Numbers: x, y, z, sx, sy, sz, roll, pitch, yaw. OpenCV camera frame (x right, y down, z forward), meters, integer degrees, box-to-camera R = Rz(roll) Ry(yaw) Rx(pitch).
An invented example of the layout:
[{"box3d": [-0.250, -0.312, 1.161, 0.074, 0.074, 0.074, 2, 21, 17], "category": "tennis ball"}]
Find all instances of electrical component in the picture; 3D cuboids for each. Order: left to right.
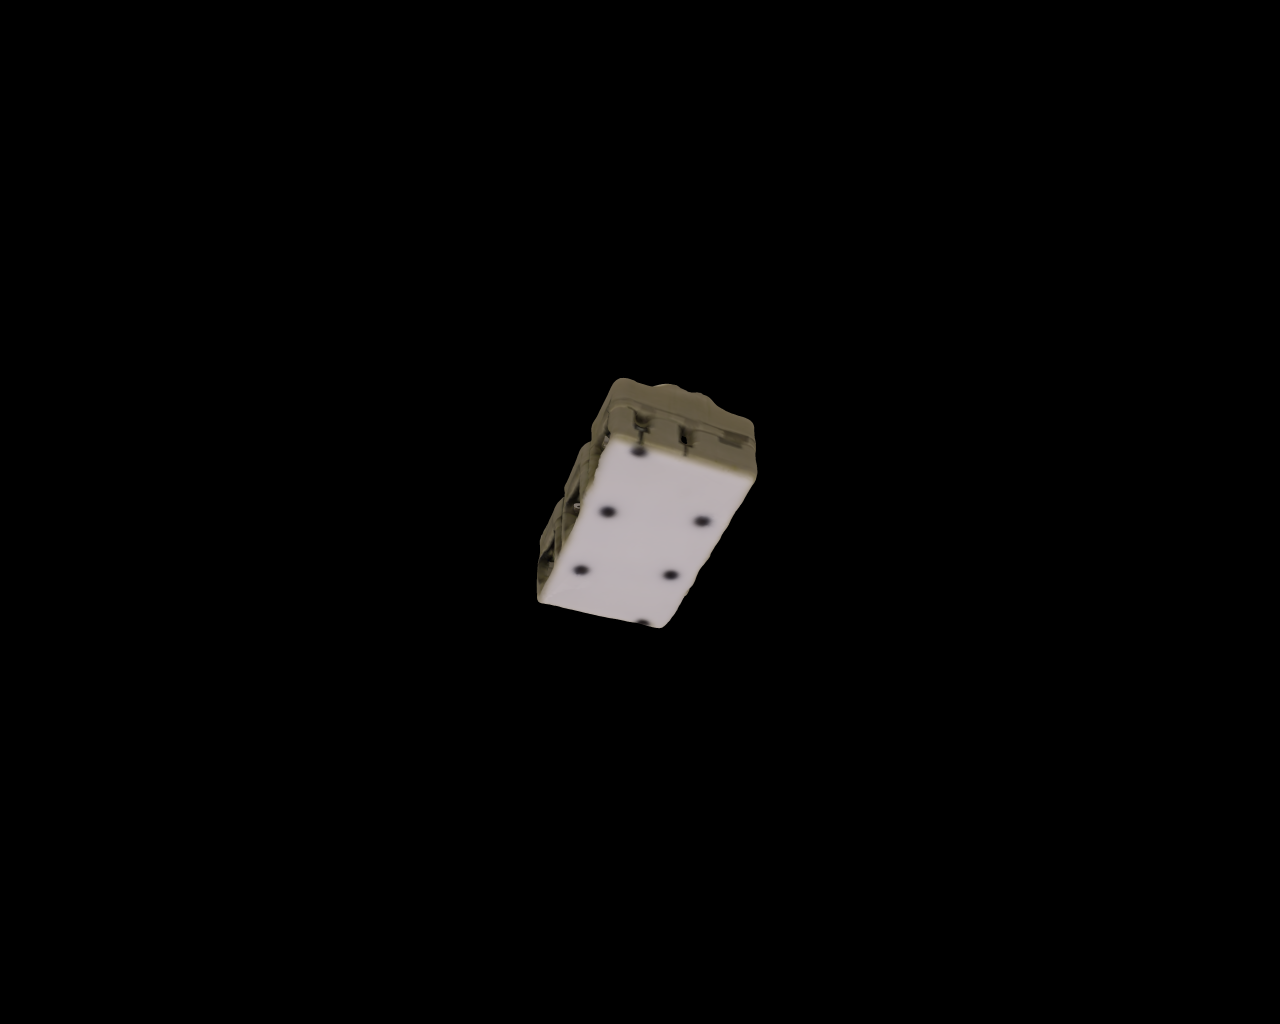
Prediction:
[{"box3d": [0.001, -0.003, 0.650, 0.089, 0.062, 0.150, 15, -46, -15], "category": "electrical component"}]
